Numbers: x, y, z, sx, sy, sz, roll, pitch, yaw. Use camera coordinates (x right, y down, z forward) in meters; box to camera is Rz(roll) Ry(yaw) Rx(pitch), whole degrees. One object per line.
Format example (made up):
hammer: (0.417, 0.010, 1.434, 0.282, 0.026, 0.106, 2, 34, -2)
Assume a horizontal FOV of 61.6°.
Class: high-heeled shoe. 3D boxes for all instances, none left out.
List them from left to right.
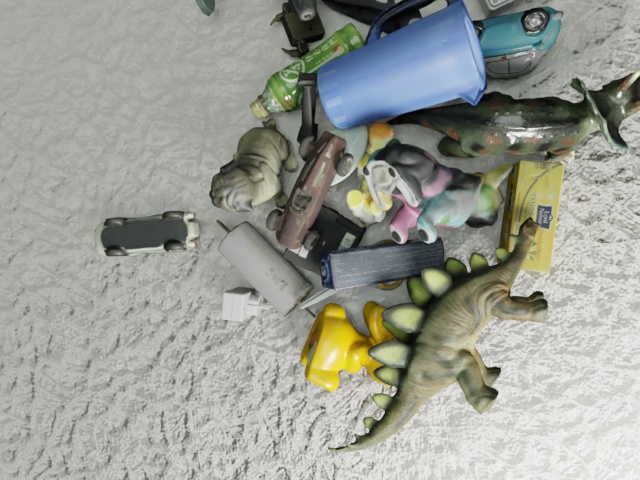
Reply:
high-heeled shoe: (0.092, -0.354, 0.901, 0.145, 0.086, 0.248, -20, 82, 10)

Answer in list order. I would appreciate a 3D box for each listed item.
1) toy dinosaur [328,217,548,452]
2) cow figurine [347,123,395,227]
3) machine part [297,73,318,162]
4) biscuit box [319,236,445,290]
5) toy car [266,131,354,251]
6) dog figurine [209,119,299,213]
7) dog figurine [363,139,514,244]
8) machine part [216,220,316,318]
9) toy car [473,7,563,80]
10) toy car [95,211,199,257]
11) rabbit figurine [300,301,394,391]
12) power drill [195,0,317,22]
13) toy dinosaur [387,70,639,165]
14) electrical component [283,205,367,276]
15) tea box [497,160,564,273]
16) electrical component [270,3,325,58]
toy dinosaur: (0.184, 0.161, 0.812, 0.199, 0.105, 0.471, 31, 93, 14)
cow figurine: (0.096, -0.109, 0.909, 0.068, 0.098, 0.167, 11, 75, 13)
machine part: (-0.019, -0.207, 0.898, 0.039, 0.084, 0.138, 7, 120, 8)
biscuit box: (0.101, 0.037, 0.879, 0.203, 0.059, 0.062, -7, 91, -17)
toy car: (-0.019, -0.077, 0.870, 0.089, 0.053, 0.202, 31, 108, 18)
dog figurine: (-0.113, -0.128, 0.886, 0.121, 0.190, 0.172, -4, 89, 9)
dog figurine: (0.195, -0.089, 0.832, 0.219, 0.108, 0.191, -28, 96, -27)
machine part: (-0.096, 0.050, 0.944, 0.243, 0.079, 0.079, 45, 98, 7)
toy car: (0.303, -0.308, 0.857, 0.162, 0.109, 0.102, -7, 108, 18)
toy car: (-0.320, -0.010, 0.993, 0.202, 0.056, 0.073, -5, 85, 8)
rabbit figurine: (0.068, 0.183, 0.918, 0.173, 0.122, 0.162, 23, 86, -6)
power drill: (-0.115, -0.451, 0.913, 0.207, 0.086, 0.232, -12, 74, 18)
toy dinosaur: (0.295, -0.178, 0.815, 0.405, 0.192, 0.131, -3, 89, 8)
electrical component: (-0.002, -0.003, 0.937, 0.134, 0.058, 0.115, 30, 94, 8)
tea box: (0.334, -0.037, 0.859, 0.068, 0.098, 0.169, 6, 94, 10)
electrical component: (-0.038, -0.370, 0.942, 0.078, 0.045, 0.102, -27, 90, -19)
